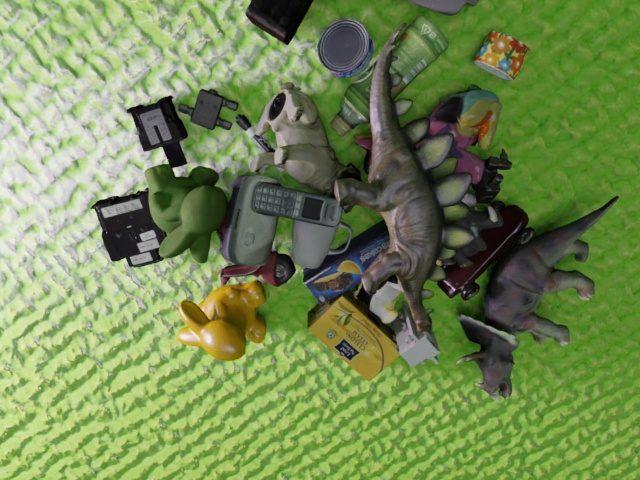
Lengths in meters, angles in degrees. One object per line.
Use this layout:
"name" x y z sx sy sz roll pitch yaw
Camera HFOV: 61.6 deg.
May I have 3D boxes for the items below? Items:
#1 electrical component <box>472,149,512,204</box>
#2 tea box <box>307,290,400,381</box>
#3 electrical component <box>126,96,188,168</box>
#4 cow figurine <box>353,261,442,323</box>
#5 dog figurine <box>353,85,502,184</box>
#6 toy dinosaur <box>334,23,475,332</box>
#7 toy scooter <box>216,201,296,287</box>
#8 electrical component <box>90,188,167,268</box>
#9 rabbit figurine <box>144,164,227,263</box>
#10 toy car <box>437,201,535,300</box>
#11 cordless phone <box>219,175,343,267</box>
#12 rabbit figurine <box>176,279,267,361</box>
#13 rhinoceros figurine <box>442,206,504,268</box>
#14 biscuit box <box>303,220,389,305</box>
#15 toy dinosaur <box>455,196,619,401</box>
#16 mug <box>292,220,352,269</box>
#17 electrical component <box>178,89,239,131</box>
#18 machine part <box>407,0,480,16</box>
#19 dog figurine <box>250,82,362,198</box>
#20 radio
"electrical component" 0.292 -0.107 0.916 0.045 0.078 0.102 -2 153 -4
"tea box" 0.067 0.177 1.028 0.169 0.068 0.098 41 103 -15
"electrical component" -0.265 -0.176 0.905 0.075 0.048 0.119 -13 108 4
"cow figurine" 0.143 0.067 0.994 0.098 0.068 0.167 40 103 -7
"dog figurine" 0.167 -0.170 0.888 0.219 0.108 0.191 10 110 -2
"toy dinosaur" 0.125 -0.075 0.822 0.199 0.105 0.470 -15 102 5
"toy scooter" -0.137 0.013 0.957 0.135 0.075 0.183 -23 102 12
"electrical component" -0.326 -0.018 0.954 0.115 0.058 0.134 -12 110 5
"rabbit figurine" -0.212 -0.045 0.858 0.121 0.170 0.159 11 91 -35
"toy car" 0.295 0.022 0.970 0.202 0.089 0.053 -52 146 16
"cordless phone" -0.062 -0.022 0.873 0.184 0.089 0.146 11 91 -12
"rabbit figurine" -0.172 0.147 0.957 0.162 0.173 0.121 9 113 -9
"rhinoceros figurine" 0.219 -0.008 0.918 0.190 0.073 0.112 -13 92 -5
"biscuit box" 0.068 0.037 0.981 0.203 0.063 0.059 -32 109 10
"toy dinosaur" 0.376 0.087 0.984 0.192 0.131 0.404 14 103 -7
"mug" -0.002 -0.003 0.961 0.110 0.081 0.107 12 119 -7
"electrical component" -0.189 -0.221 0.903 0.094 0.021 0.063 19 108 -7
"machine part" 0.140 -0.395 0.797 0.243 0.079 0.079 9 110 -25
"dog figurine" -0.003 -0.157 0.908 0.190 0.121 0.172 17 88 -35
"radio" -0.023 -0.405 0.783 0.073 0.131 0.229 28 107 -9
